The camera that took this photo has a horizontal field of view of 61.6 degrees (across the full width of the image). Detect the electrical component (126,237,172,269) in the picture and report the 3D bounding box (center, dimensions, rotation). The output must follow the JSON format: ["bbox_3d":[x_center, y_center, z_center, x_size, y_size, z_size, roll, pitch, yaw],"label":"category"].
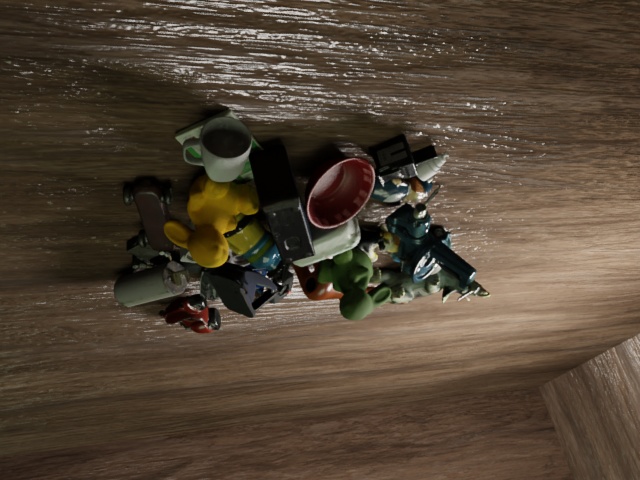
[{"bbox_3d":[-0.372,0.024,1.165,0.102,0.045,0.078,-21,151,15],"label":"electrical component"}]

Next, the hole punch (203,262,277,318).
[{"bbox_3d":[-0.169,0.091,1.158,0.142,0.092,0.115,16,142,45],"label":"hole punch"}]

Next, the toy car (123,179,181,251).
[{"bbox_3d":[-0.323,-0.045,1.055,0.089,0.053,0.202,-3,145,-5],"label":"toy car"}]

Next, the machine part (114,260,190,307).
[{"bbox_3d":[-0.389,0.101,1.231,0.243,0.079,0.079,-16,152,31],"label":"machine part"}]

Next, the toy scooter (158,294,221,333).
[{"bbox_3d":[-0.354,0.205,1.455,0.135,0.075,0.183,-14,147,3],"label":"toy scooter"}]

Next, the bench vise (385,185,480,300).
[{"bbox_3d":[0.256,0.026,1.188,0.129,0.241,0.223,-29,145,-34],"label":"bench vise"}]

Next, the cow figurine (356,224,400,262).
[{"bbox_3d":[0.112,0.004,1.283,0.167,0.068,0.098,-14,144,2],"label":"cow figurine"}]

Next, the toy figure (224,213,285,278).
[{"bbox_3d":[-0.141,-0.004,1.112,0.180,0.082,0.089,43,114,-12],"label":"toy figure"}]

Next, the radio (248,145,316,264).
[{"bbox_3d":[-0.068,-0.058,1.015,0.073,0.131,0.229,-16,150,0],"label":"radio"}]

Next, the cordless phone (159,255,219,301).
[{"bbox_3d":[-0.291,0.087,1.290,0.184,0.089,0.146,7,148,-9],"label":"cordless phone"}]

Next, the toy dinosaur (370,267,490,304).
[{"bbox_3d":[0.256,0.128,1.506,0.405,0.131,0.192,-11,151,12],"label":"toy dinosaur"}]

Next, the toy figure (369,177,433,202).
[{"bbox_3d":[0.170,-0.106,1.123,0.154,0.057,0.064,2,-172,-24],"label":"toy figure"}]

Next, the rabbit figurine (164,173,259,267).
[{"bbox_3d":[-0.209,-0.029,0.987,0.162,0.173,0.121,-14,153,26],"label":"rabbit figurine"}]

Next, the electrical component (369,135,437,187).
[{"bbox_3d":[0.158,-0.154,1.014,0.119,0.075,0.047,-16,151,16],"label":"electrical component"}]

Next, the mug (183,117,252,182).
[{"bbox_3d":[-0.171,-0.139,0.892,0.109,0.081,0.107,-10,158,-16],"label":"mug"}]

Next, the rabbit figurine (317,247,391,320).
[{"bbox_3d":[0.075,0.116,1.224,0.159,0.170,0.121,28,130,-32],"label":"rabbit figurine"}]

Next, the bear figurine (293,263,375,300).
[{"bbox_3d":[0.045,0.104,1.376,0.196,0.132,0.120,9,145,-41],"label":"bear figurine"}]

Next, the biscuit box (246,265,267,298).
[{"bbox_3d":[-0.171,0.094,1.341,0.063,0.059,0.202,-4,149,-12],"label":"biscuit box"}]

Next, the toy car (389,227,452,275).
[{"bbox_3d":[0.262,0.036,1.354,0.162,0.103,0.109,-6,149,-13],"label":"toy car"}]
